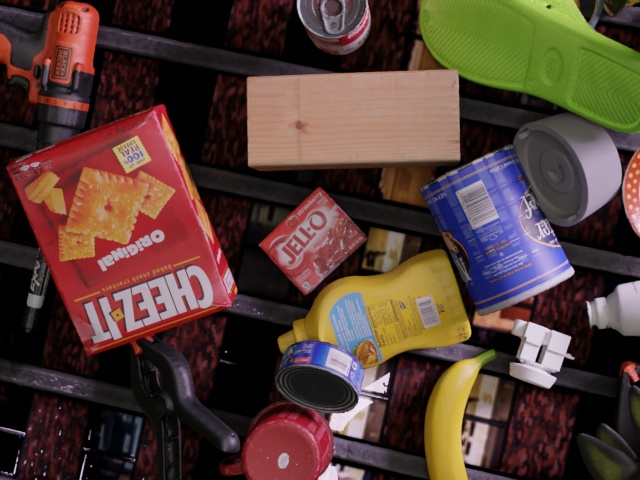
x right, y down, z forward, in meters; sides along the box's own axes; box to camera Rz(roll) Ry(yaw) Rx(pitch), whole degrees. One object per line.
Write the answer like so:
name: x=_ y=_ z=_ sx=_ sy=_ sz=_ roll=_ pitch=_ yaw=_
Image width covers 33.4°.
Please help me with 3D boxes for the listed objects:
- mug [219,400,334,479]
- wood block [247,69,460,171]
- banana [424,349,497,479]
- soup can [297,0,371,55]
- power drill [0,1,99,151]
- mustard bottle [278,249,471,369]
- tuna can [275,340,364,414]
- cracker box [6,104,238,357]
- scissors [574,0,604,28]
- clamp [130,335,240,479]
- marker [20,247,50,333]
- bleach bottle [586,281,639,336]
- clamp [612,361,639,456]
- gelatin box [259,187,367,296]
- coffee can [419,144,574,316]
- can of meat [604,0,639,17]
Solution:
mug: x=-0.046 y=0.217 z=1.083 sx=0.117 sy=0.081 sz=0.093 roll=-13 pitch=89 yaw=5
wood block: x=0.035 y=-0.118 z=1.071 sx=0.206 sy=0.090 sz=0.091 roll=-1 pitch=91 yaw=6
banana: x=0.140 y=0.208 z=1.086 sx=0.070 sy=0.037 sz=0.198 roll=4 pitch=91 yaw=8
soup can: x=0.016 y=-0.226 z=1.066 sx=0.068 sy=0.102 sz=0.068 roll=0 pitch=90 yaw=6
power drill: x=-0.332 y=-0.170 z=1.127 sx=0.187 sy=0.057 sz=0.184 roll=11 pitch=93 yaw=4
mustard bottle: x=0.050 y=0.081 z=1.083 sx=0.191 sy=0.058 sz=0.096 roll=-17 pitch=109 yaw=6
tuna can: x=0.001 y=0.137 z=1.065 sx=0.086 sy=0.086 sz=0.033 roll=14 pitch=53 yaw=6
cracker box: x=-0.198 y=-0.009 z=1.083 sx=0.164 sy=0.072 sz=0.213 roll=-19 pitch=101 yaw=6
scissors: x=0.247 y=-0.184 z=1.081 sx=0.096 sy=0.016 sz=0.202 roll=11 pitch=113 yaw=36
clamp: x=-0.156 y=0.180 z=1.100 sx=0.120 sy=0.039 sz=0.171 roll=-48 pitch=60 yaw=23
marker: x=-0.298 y=0.040 z=1.140 sx=0.020 sy=0.020 sz=0.121 roll=14 pitch=92 yaw=5
bleach bottle: x=0.389 y=0.055 z=1.040 sx=0.251 sy=0.102 sz=0.068 roll=-9 pitch=97 yaw=12
clamp: x=0.347 y=0.222 z=1.066 sx=0.164 sy=0.036 sz=0.210 roll=-35 pitch=88 yaw=7
gelatin box: x=-0.007 y=0.001 z=1.105 sx=0.089 sy=0.030 sz=0.073 roll=-43 pitch=86 yaw=4
coffee can: x=0.173 y=-0.009 z=1.050 sx=0.103 sy=0.102 sz=0.140 roll=-25 pitch=87 yaw=5
can of meat: x=0.318 y=-0.268 z=1.037 sx=0.084 sy=0.102 sz=0.057 roll=-25 pitch=87 yaw=3
